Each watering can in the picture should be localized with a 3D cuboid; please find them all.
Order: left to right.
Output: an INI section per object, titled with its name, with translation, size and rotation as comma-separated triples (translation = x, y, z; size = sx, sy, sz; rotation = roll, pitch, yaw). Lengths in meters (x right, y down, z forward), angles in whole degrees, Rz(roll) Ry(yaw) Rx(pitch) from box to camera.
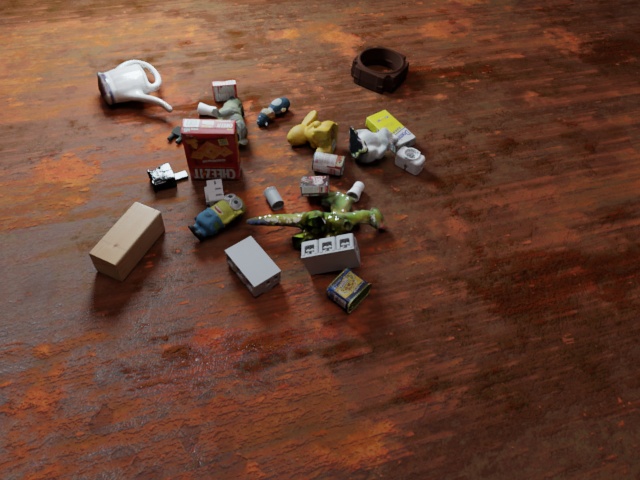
[watering can]
translation = -0.686, -0.554, 1.892
size = 0.226, 0.101, 0.354
rotation = -22, 55, -19

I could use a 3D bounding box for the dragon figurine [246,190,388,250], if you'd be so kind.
[dragon figurine]
translation = 0.005, -0.080, 1.582
size = 0.411, 0.119, 0.248
rotation = 13, 35, 9

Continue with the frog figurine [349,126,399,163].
[frog figurine]
translation = 0.184, -0.332, 1.776
size = 0.160, 0.120, 0.140
rotation = -10, 37, -29
